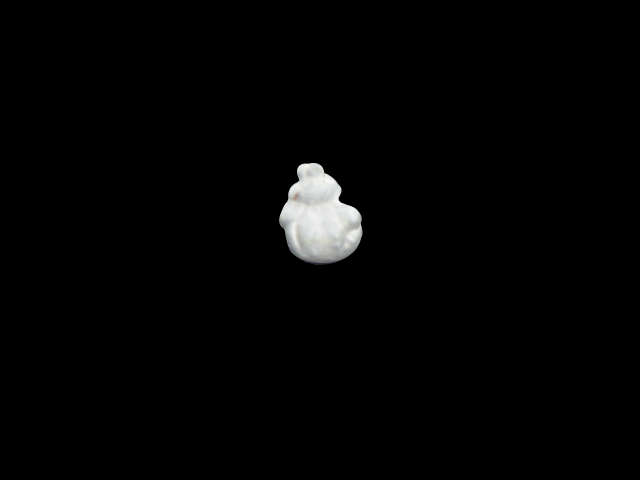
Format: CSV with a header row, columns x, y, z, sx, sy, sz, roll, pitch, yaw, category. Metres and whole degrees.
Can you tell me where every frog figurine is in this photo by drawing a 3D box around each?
x,y,z,sx,sy,sz,roll,pitch,yaw,category
0.003,-0.043,0.850,0.137,0.155,0.125,11,40,14,frog figurine
